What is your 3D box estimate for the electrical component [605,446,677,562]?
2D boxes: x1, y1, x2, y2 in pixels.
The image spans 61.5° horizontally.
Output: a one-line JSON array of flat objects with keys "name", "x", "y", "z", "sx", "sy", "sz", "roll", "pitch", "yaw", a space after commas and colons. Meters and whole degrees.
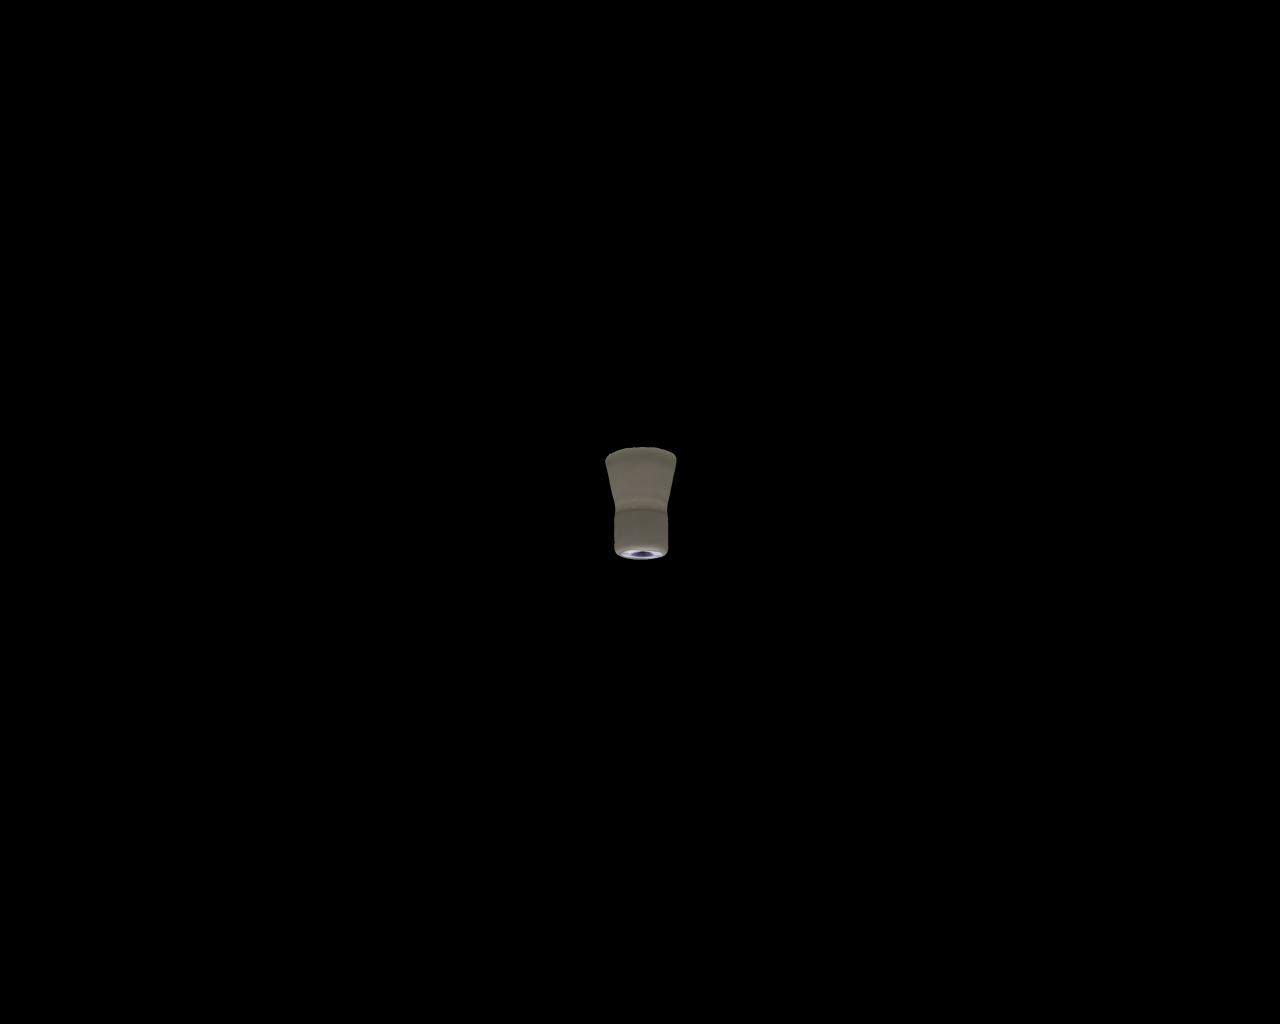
[{"name": "electrical component", "x": 0.001, "y": -0.003, "z": 0.650, "sx": 0.044, "sy": 0.065, "sz": 0.044, "roll": 0, "pitch": -15, "yaw": 0}]
